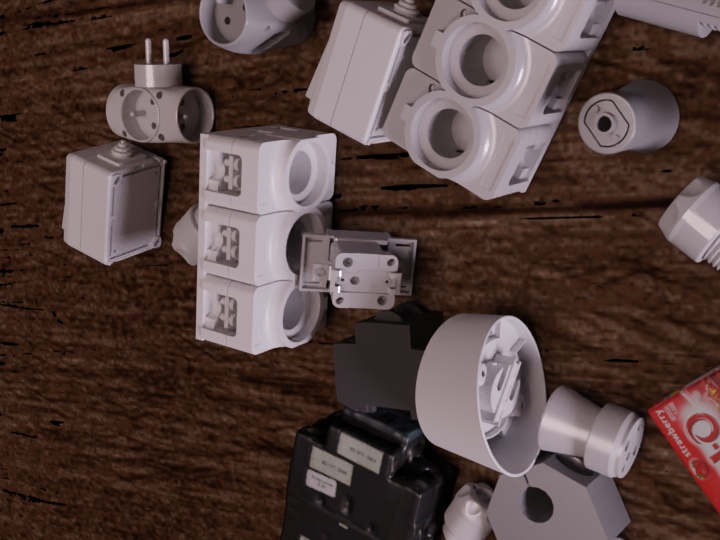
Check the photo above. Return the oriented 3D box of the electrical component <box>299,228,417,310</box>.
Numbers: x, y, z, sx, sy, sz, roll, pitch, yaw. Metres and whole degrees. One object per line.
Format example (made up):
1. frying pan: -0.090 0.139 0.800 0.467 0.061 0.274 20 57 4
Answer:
1. electrical component: 0.000 0.000 0.745 0.081 0.063 0.042 2 107 -8

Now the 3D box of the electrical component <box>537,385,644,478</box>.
1. electrical component: 0.147 0.103 0.686 0.055 0.045 0.045 19 111 30

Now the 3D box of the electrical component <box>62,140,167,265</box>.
1. electrical component: -0.202 -0.063 0.874 0.061 0.062 0.096 25 120 28

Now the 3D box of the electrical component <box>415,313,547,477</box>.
1. electrical component: 0.083 0.077 0.693 0.064 0.099 0.099 9 106 39

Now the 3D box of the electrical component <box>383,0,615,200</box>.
1. electrical component: 0.085 -0.130 0.666 0.089 0.062 0.150 35 118 23

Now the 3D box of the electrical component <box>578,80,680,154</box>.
1. electrical component: 0.154 -0.087 0.626 0.044 0.065 0.044 8 105 33

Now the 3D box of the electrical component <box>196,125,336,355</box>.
1. electrical component: -0.064 -0.024 0.776 0.062 0.089 0.150 13 108 32

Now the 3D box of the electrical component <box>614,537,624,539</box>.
1. electrical component: 0.149 0.223 0.712 0.077 0.044 0.079 -25 86 36

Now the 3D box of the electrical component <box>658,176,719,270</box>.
1. electrical component: 0.207 -0.021 0.618 0.062 0.043 0.043 43 121 18

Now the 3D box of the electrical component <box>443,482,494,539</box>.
1. electrical component: 0.075 0.180 0.760 0.035 0.035 0.061 41 122 21

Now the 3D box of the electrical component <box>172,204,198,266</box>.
1. electrical component: -0.115 -0.035 0.838 0.062 0.043 0.043 -44 75 32

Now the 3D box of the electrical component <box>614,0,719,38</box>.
1. electrical component: 0.189 -0.153 0.601 0.081 0.043 0.043 24 113 28

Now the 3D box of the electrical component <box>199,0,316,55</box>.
1. electrical component: -0.058 -0.185 0.743 0.079 0.077 0.043 -26 85 36

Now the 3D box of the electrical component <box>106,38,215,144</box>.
1. electrical component: -0.158 -0.141 0.842 0.077 0.044 0.079 9 106 33

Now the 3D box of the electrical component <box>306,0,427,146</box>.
1. electrical component: 0.011 -0.139 0.715 0.061 0.062 0.096 31 116 25
